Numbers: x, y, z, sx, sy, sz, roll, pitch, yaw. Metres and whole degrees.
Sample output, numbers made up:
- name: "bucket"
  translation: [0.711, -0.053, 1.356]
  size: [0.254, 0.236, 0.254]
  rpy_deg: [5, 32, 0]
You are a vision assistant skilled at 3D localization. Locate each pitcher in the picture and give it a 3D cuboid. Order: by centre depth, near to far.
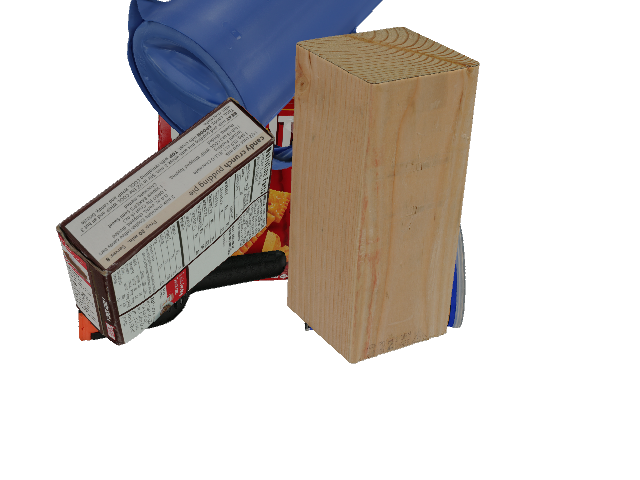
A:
- name: "pitcher"
  translation: [-0.031, -0.185, 0.910]
  size: [0.145, 0.149, 0.242]
  rpy_deg: [25, 58, 31]

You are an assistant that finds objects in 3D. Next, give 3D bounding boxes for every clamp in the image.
- name: "clamp"
  translation: [-0.156, 0.029, 0.991]
  size: [0.165, 0.036, 0.209]
  rpy_deg: [25, 36, 30]

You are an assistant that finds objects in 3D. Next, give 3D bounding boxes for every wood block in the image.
- name: "wood block"
  translation: [0.039, -0.032, 0.742]
  size: [0.090, 0.206, 0.091]
  rpy_deg: [-14, 33, -29]

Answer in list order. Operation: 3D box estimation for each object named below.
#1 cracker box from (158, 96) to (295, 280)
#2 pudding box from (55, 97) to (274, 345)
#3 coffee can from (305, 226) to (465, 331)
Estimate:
- name: "cracker box"
  translation: [-0.100, -0.060, 1.192]
  size: [0.164, 0.214, 0.072]
  rpy_deg: [0, 24, -9]
- name: "pudding box"
  translation: [-0.075, -0.008, 0.540]
  size: [0.113, 0.039, 0.090]
  rpy_deg: [-42, -17, -24]
- name: "coffee can"
  translation: [0.055, 0.030, 0.968]
  size: [0.140, 0.103, 0.103]
  rpy_deg: [-1, 0, 0]
